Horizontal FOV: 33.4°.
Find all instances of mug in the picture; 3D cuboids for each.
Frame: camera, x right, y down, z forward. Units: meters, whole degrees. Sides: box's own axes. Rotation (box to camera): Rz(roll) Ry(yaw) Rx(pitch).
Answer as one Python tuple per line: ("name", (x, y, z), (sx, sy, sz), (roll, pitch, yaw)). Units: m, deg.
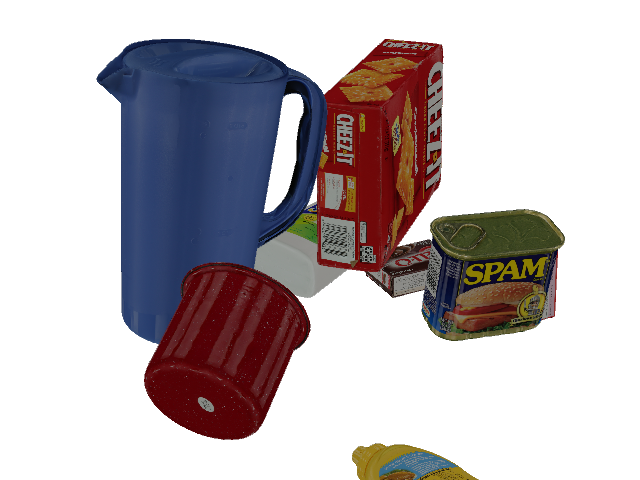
("mug", (-0.071, 0.079, 0.702), (0.093, 0.081, 0.117), (42, -43, -22))

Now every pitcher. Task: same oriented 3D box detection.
("pitcher", (-0.094, -0.038, 0.887), (0.149, 0.243, 0.144), (17, 25, 20))

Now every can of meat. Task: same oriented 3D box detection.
("can of meat", (0.133, 0.028, 0.843), (0.102, 0.084, 0.057), (-5, 34, -16))

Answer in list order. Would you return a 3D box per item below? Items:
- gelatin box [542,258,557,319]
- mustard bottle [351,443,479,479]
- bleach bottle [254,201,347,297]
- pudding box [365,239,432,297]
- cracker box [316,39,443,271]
("gelatin box", (0.218, 0.030, 1.125), (0.030, 0.089, 0.073), (-14, 29, -16))
("mustard bottle", (0.096, 0.233, 0.971), (0.096, 0.058, 0.192), (-15, 24, -36))
("bleach bottle", (0.029, -0.022, 1.282), (0.103, 0.068, 0.250), (22, 38, 30))
("pudding box", (0.132, 0.039, 1.535), (0.113, 0.039, 0.090), (-15, 24, -19))
("cracker box", (0.062, -0.088, 1.039), (0.072, 0.164, 0.213), (9, 28, 19))
